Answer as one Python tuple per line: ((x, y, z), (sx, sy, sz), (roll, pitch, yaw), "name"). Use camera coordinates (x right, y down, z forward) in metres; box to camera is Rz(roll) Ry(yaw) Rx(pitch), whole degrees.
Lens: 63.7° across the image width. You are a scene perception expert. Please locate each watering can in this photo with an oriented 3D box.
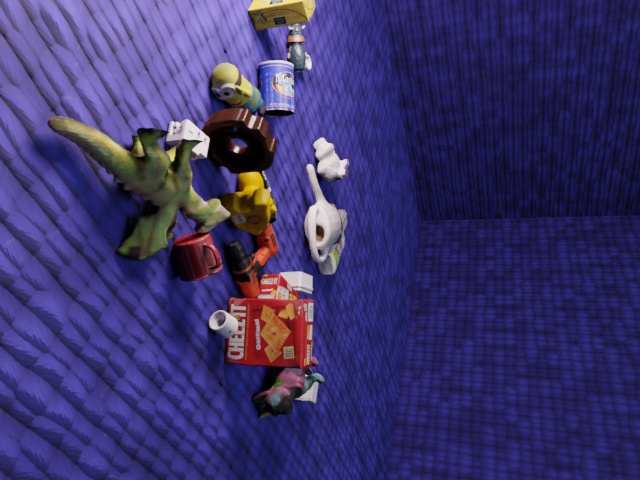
((0.006, -0.092, 1.818), (0.104, 0.347, 0.225), (-1, 4, 19), "watering can")

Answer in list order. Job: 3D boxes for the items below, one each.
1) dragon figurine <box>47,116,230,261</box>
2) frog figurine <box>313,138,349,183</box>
((-0.319, -0.080, 0.958), (0.122, 0.242, 0.411), (6, 4, 33), "dragon figurine")
((0.024, -0.297, 1.938), (0.158, 0.140, 0.121), (36, -36, -20), "frog figurine")
